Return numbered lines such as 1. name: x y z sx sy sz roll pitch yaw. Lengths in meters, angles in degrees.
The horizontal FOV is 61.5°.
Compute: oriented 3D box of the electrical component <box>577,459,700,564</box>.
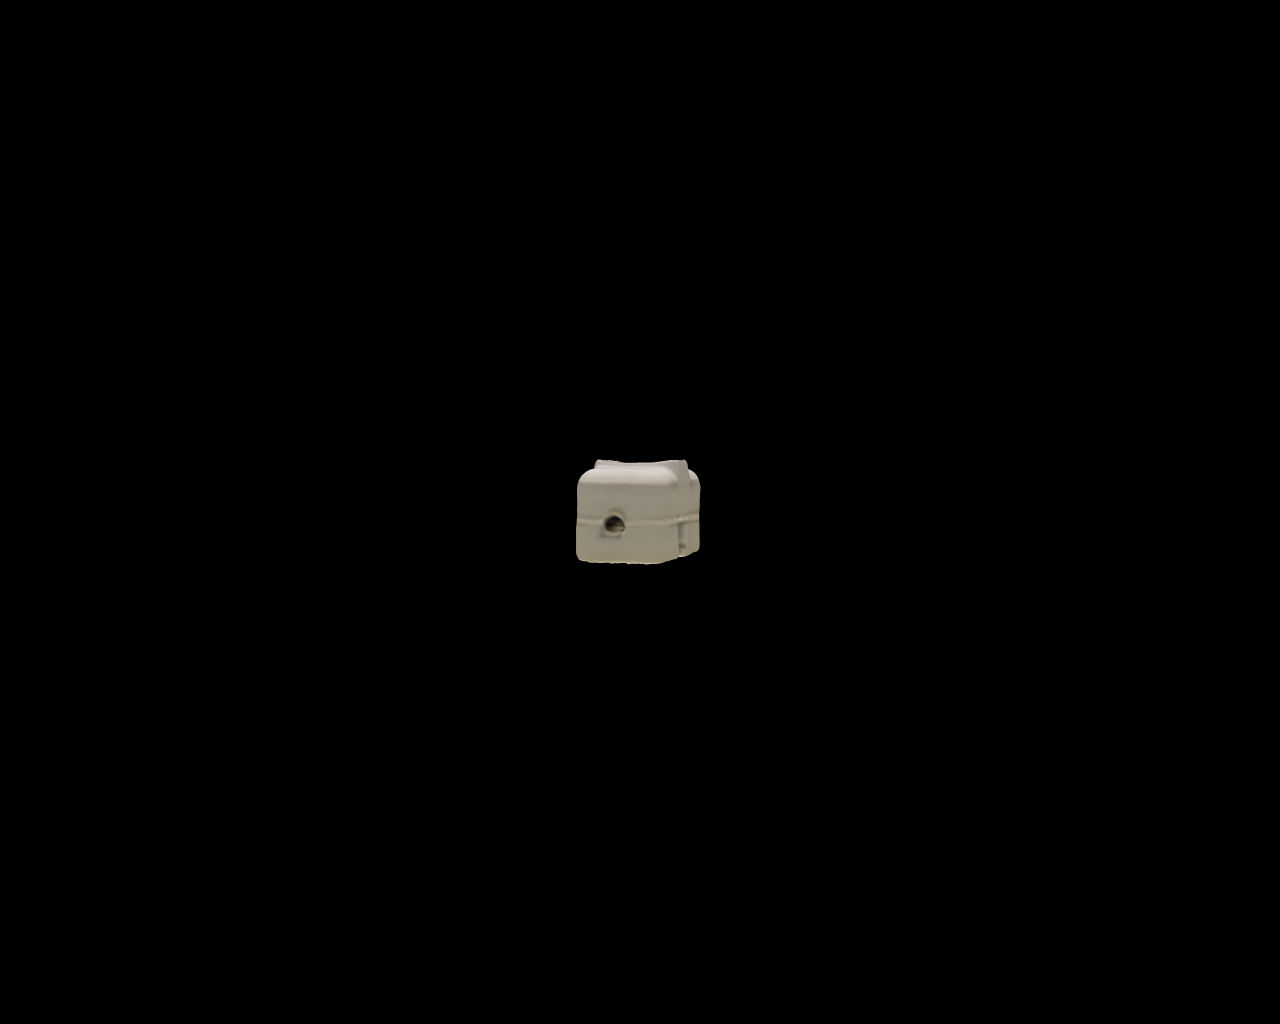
1. electrical component: 0.001 -0.003 0.650 0.054 0.059 0.095 1 3 20
